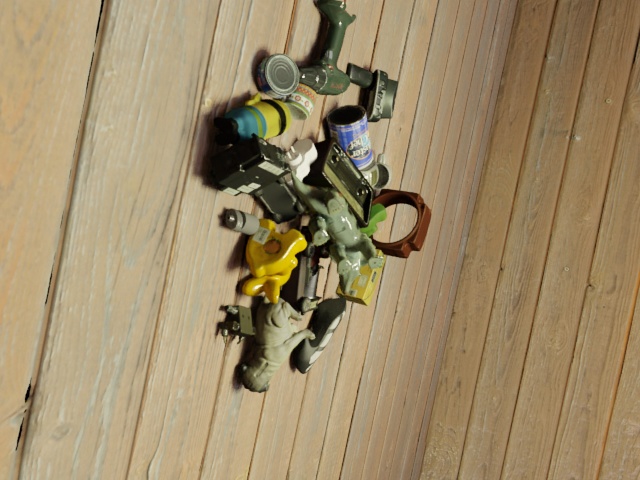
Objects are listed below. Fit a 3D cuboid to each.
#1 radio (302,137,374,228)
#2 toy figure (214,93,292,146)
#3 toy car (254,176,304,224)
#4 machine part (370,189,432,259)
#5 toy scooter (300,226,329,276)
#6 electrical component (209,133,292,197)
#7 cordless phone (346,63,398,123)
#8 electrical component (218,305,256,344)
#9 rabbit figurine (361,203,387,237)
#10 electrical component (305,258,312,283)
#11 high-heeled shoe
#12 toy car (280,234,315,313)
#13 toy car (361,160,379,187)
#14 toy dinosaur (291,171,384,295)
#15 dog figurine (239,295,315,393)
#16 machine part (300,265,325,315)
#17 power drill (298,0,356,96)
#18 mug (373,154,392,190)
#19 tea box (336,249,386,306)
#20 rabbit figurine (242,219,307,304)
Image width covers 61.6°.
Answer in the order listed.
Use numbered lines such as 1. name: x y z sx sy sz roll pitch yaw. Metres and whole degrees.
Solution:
1. radio: 0.050 -0.139 1.354 0.229 0.073 0.131 48 45 -39
2. toy figure: -0.127 -0.223 1.042 0.180 0.089 0.082 -40 158 -55
3. toy car: -0.095 -0.101 1.170 0.056 0.073 0.201 65 5 35
4. machine part: 0.232 -0.054 1.678 0.087 0.201 0.201 41 64 -57
5. toy scooter: -0.003 -0.004 1.392 0.184 0.075 0.135 -49 137 -38
6. electrical component: -0.139 -0.135 1.014 0.114 0.134 0.058 23 45 -63
7. cordless phone: 0.129 -0.408 1.495 0.184 0.089 0.146 1 101 -51
8. electrical component: -0.180 0.183 1.163 0.102 0.045 0.078 25 50 -65
9. rabbit figurine: 0.115 -0.024 1.568 0.159 0.121 0.170 -58 162 -28
10. electrical component: -0.052 0.084 1.339 0.021 0.063 0.094 -77 174 -78
11. high-heeled shoe: 0.010 0.268 1.521 0.249 0.086 0.145 -30 130 -49
12. toy car: -0.060 0.080 1.297 0.053 0.089 0.202 -13 111 -60
13. toy car: 0.110 -0.185 1.502 0.162 0.103 0.109 -42 135 -52
14. toy dinosaur: 0.033 -0.041 1.252 0.404 0.131 0.192 61 1 -31
15. dog figurine: -0.131 0.236 1.233 0.190 0.121 0.172 -44 106 -22
16. machine part: -0.022 0.130 1.449 0.084 0.039 0.138 -10 111 -53
17. power drill: 0.016 -0.439 1.242 0.232 0.086 0.207 0 97 -64
18. mug: 0.186 -0.213 1.673 0.107 0.081 0.109 -25 115 -72
19. tea box: 0.127 0.108 1.659 0.169 0.098 0.068 -66 150 -18
20. rabbit figurine: -0.099 0.059 1.191 0.173 0.122 0.162 86 19 -67
